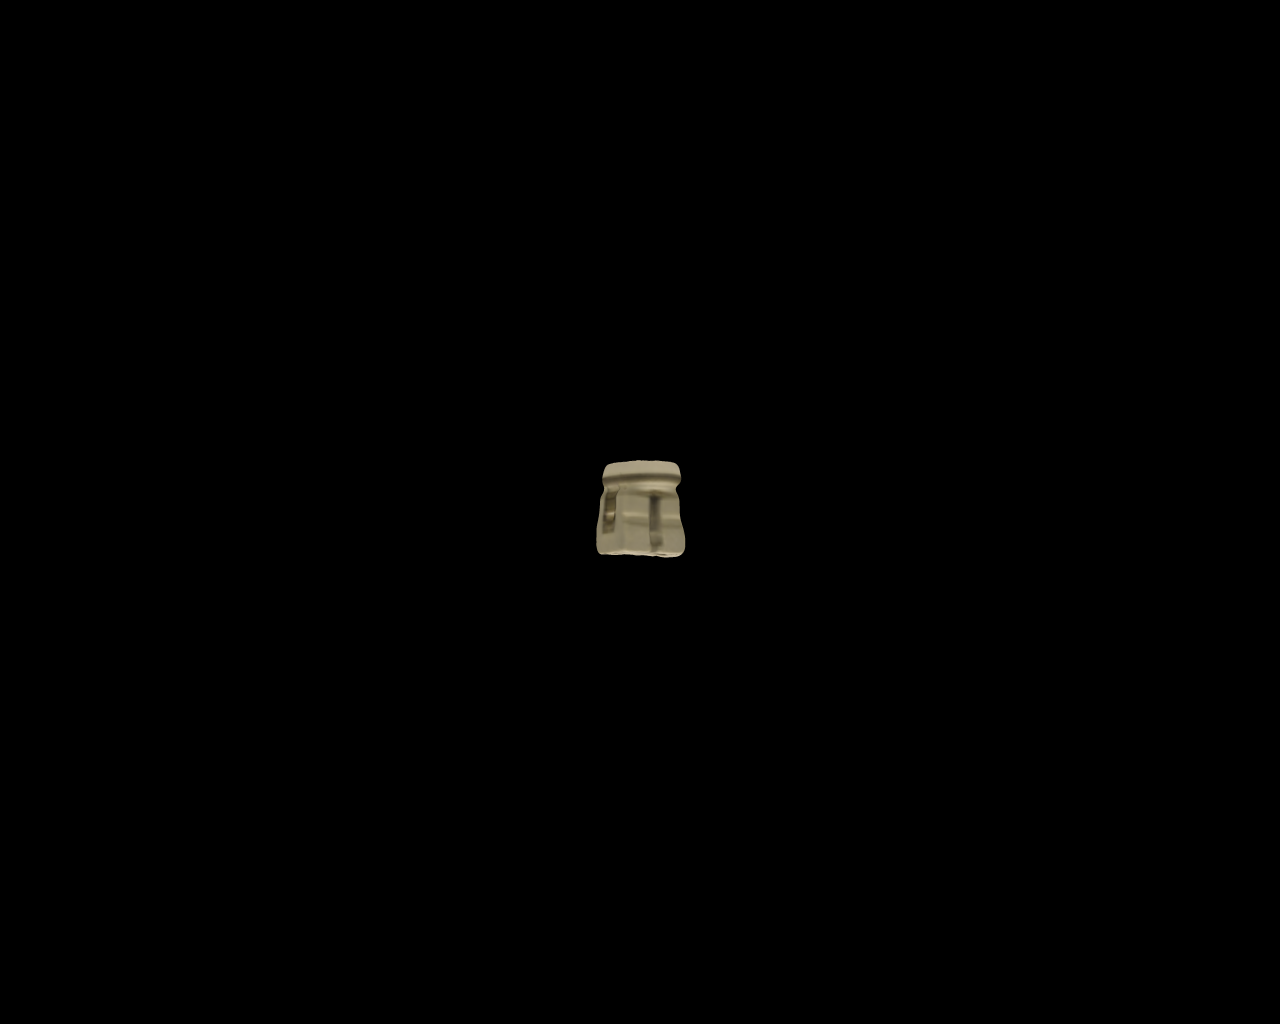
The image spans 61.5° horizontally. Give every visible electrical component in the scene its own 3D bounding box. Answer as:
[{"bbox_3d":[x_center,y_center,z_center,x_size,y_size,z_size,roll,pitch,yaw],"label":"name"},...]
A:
[{"bbox_3d":[0.001,-0.003,0.650,0.066,0.055,0.048,3,-6,-33],"label":"electrical component"}]
